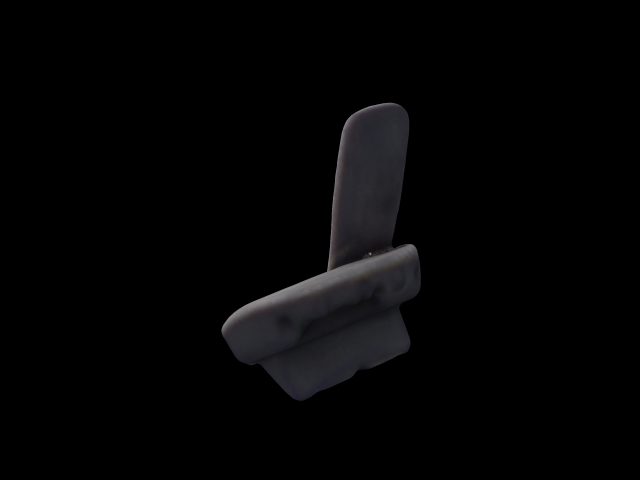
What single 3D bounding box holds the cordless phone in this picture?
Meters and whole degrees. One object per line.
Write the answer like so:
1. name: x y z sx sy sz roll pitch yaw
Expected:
1. cordless phone: 0.004 0.001 0.400 0.148 0.185 0.093 -21 33 -36
